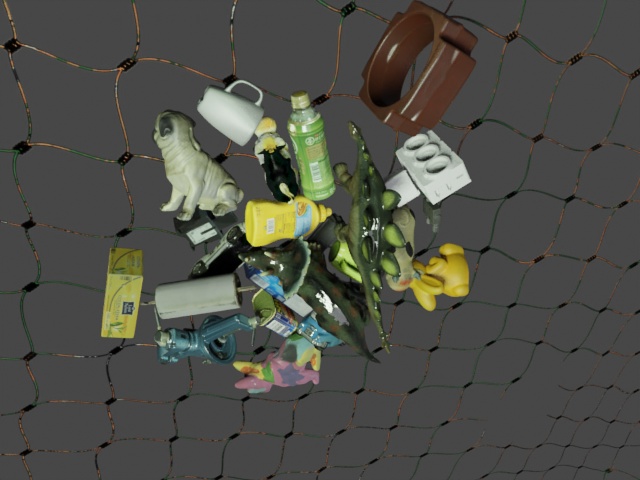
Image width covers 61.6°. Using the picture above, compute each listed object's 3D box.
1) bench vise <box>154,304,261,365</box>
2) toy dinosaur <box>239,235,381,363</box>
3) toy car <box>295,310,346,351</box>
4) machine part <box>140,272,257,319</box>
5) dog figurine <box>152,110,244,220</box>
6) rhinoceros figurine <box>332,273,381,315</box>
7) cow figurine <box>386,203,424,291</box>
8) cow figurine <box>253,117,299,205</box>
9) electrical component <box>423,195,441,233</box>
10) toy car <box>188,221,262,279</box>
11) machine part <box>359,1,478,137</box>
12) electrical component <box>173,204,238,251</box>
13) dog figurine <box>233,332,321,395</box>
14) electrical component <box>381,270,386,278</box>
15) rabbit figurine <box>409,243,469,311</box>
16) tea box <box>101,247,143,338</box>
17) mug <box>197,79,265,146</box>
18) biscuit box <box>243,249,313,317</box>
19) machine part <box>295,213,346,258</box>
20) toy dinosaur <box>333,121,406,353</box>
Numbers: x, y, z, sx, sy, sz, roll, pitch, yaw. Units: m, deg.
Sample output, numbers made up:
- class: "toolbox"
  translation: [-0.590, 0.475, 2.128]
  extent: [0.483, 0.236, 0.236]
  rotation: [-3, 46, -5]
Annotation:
- class: "bench vise"
  translation: [-0.250, 0.215, 1.225]
  extent: [0.241, 0.129, 0.223]
  rotation: [-25, 139, 23]
- class: "toy dinosaur"
  translation: [0.019, 0.131, 1.122]
  extent: [0.131, 0.192, 0.404]
  rotation: [-43, 96, 7]
- class: "toy car"
  translation: [0.019, 0.197, 1.304]
  extent: [0.161, 0.109, 0.102]
  rotation: [0, 119, -56]
- class: "machine part"
  translation: [-0.253, 0.117, 1.128]
  extent: [0.243, 0.079, 0.079]
  rotation: [-10, 128, 1]
- class: "dog figurine"
  translation: [-0.223, -0.147, 1.011]
  extent: [0.172, 0.121, 0.190]
  rotation: [-18, 117, -48]
- class: "rhinoceros figurine"
  translation: [0.059, 0.120, 1.286]
  extent: [0.190, 0.112, 0.073]
  rotation: [20, 100, -43]
- class: "cow figurine"
  translation: [0.179, 0.020, 1.199]
  extent: [0.085, 0.127, 0.194]
  rotation: [-3, 103, -5]
- class: "cow figurine"
  translation: [-0.088, -0.151, 1.043]
  extent: [0.068, 0.098, 0.167]
  rotation: [-19, 129, 3]
- class: "electrical component"
  translation: [0.259, -0.067, 1.239]
  extent: [0.021, 0.063, 0.093]
  rotation: [-14, 127, -8]
- class: "toy car"
  translation: [-0.204, 0.040, 1.169]
  extent: [0.202, 0.056, 0.073]
  rotation: [-43, 120, 13]
- class: "machine part"
  translation: [0.169, -0.301, 0.952]
  extent: [0.087, 0.201, 0.201]
  rotation: [19, 117, -31]
- class: "electrical component"
  translation: [-0.232, -0.035, 1.103]
  extent: [0.119, 0.048, 0.074]
  rotation: [-30, 136, 4]
- class: "dog figurine"
  translation: [-0.111, 0.312, 1.365]
  extent: [0.219, 0.109, 0.191]
  rotation: [-6, 127, -11]
- class: "electrical component"
  translation: [0.156, 0.044, 1.296]
  extent: [0.078, 0.045, 0.102]
  rotation: [24, 109, -6]
- class: "rabbit figurine"
  translation: [0.270, 0.094, 1.322]
  extent: [0.173, 0.162, 0.121]
  rotation: [10, 135, -4]
- class: "tea box"
  translation: [-0.413, 0.111, 1.123]
  extent: [0.068, 0.098, 0.169]
  rotation: [5, 124, -21]
- class: "mug"
  translation: [-0.159, -0.239, 0.967]
  extent: [0.107, 0.081, 0.109]
  rotation: [26, 118, -22]
- class: "biscuit box"
  translation: [-0.088, 0.100, 1.245]
  extent: [0.059, 0.063, 0.202]
  rotation: [-40, 127, 12]
- class: "machine part"
  translation: [-0.002, -0.004, 1.215]
  extent: [0.084, 0.039, 0.139]
  rotation: [34, 110, -29]
- class: "toy dinosaur"
  translation: [0.101, -0.007, 1.101]
  extent: [0.105, 0.199, 0.470]
  rotation: [-12, 107, -10]
